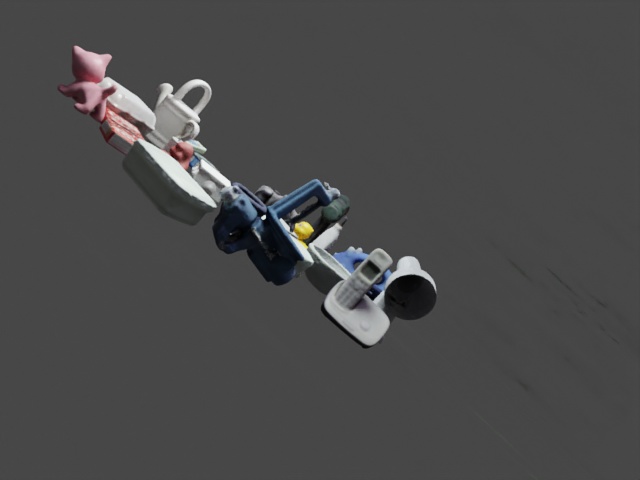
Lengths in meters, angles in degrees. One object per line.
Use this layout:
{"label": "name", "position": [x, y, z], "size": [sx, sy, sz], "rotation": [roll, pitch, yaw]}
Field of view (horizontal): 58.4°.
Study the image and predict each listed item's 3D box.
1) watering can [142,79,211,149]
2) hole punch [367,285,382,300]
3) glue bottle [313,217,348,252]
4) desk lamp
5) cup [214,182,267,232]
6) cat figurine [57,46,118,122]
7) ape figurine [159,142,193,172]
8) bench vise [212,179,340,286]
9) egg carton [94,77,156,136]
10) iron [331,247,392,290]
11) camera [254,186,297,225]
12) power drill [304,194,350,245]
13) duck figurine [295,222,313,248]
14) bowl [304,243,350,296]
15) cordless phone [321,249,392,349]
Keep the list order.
{"label": "watering can", "position": [-0.347, -0.316, 1.397], "size": [0.173, 0.194, 0.101], "rotation": [42, 6, 4]}
{"label": "hole punch", "position": [0.116, 0.146, 1.542], "size": [0.109, 0.091, 0.101], "rotation": [40, 6, -17]}
{"label": "glue bottle", "position": [0.014, 0.005, 1.502], "size": [0.037, 0.173, 0.078], "rotation": [43, 6, 15]}
{"label": "desk lamp", "position": [0.172, 0.139, 1.373], "size": [0.118, 0.213, 0.203], "rotation": [40, 6, -12]}
{"label": "cup", "position": [-0.174, -0.061, 1.169], "size": [0.092, 0.095, 0.117], "rotation": [36, 8, -41]}
{"label": "cat figurine", "position": [-0.450, -0.318, 1.131], "size": [0.127, 0.117, 0.067], "rotation": [44, 6, 17]}
{"label": "ape figurine", "position": [-0.289, -0.157, 1.134], "size": [0.076, 0.092, 0.077], "rotation": [36, 8, -44]}
{"label": "bench vise", "position": [-0.076, -0.040, 1.049], "size": [0.208, 0.219, 0.121], "rotation": [36, 8, -43]}
{"label": "egg carton", "position": [-0.436, -0.292, 1.266], "size": [0.107, 0.069, 0.151], "rotation": [45, 7, 26]}
{"label": "iron", "position": [0.121, 0.100, 1.653], "size": [0.259, 0.141, 0.118], "rotation": [40, 6, -14]}
{"label": "camera", "position": [-0.126, -0.088, 1.622], "size": [0.143, 0.100, 0.136], "rotation": [41, 6, -10]}
{"label": "power drill", "position": [0.010, -0.053, 1.715], "size": [0.075, 0.208, 0.229], "rotation": [41, 6, -2]}
{"label": "duck figurine", "position": [-0.054, -0.007, 1.574], "size": [0.104, 0.086, 0.078], "rotation": [42, 6, 7]}
{"label": "bowl", "position": [0.016, 0.088, 1.407], "size": [0.167, 0.074, 0.167], "rotation": [41, 6, -5]}
{"label": "cordless phone", "position": [0.107, 0.122, 1.215], "size": [0.147, 0.185, 0.094], "rotation": [42, 6, 0]}
